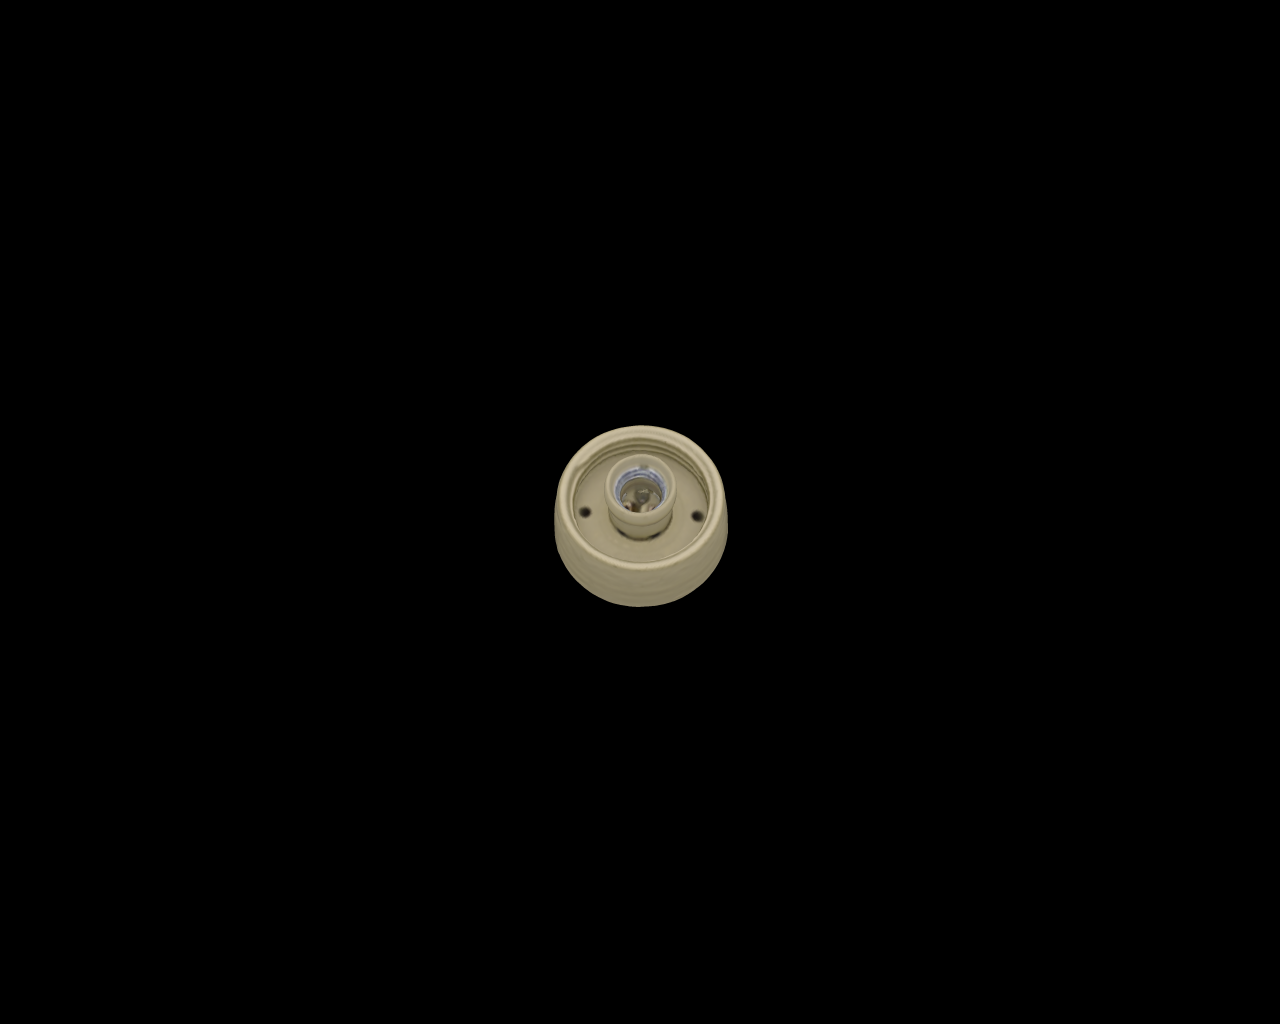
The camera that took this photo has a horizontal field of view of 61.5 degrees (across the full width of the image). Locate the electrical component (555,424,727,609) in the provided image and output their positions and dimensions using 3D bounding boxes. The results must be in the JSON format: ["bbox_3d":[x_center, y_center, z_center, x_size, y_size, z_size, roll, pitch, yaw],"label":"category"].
[{"bbox_3d":[0.001,-0.003,0.650,0.108,0.108,0.060,0,-27,0],"label":"electrical component"}]
